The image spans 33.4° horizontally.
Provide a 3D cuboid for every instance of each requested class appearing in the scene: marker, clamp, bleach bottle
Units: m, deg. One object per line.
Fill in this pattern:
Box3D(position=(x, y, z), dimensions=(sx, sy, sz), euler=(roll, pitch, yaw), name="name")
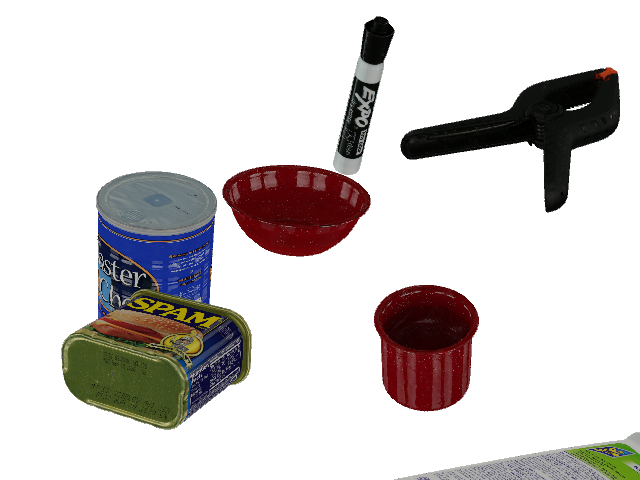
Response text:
Box3D(position=(0.027, -0.092, 0.691), dimensions=(0.020, 0.020, 0.121), euler=(0, -43, -13), name="marker")
Box3D(position=(0.197, -0.093, 0.913), dimensions=(0.209, 0.036, 0.165), euler=(-27, 39, -26), name="clamp")
Box3D(position=(0.158, 0.161, 0.626), dimensions=(0.250, 0.068, 0.103), euler=(-7, 20, -22), name="bleach bottle")

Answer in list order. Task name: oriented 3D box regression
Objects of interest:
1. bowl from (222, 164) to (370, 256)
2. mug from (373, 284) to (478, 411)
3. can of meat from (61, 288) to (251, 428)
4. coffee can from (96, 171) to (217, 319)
Box3D(position=(-0.028, -0.027, 1.166), dimensions=(0.162, 0.055, 0.162), euler=(4, 27, -2), name="bowl")
Box3D(position=(0.098, 0.093, 0.982), dimensions=(0.093, 0.081, 0.117), euler=(2, 38, 8), name="mug")
Box3D(position=(-0.111, 0.079, 0.721), dimensions=(0.102, 0.057, 0.083), euler=(12, 22, 23), name="can of meat")
Box3D(position=(-0.147, 0.024, 0.947), dimensions=(0.102, 0.140, 0.103), euler=(5, 31, -3), name="coffee can")
